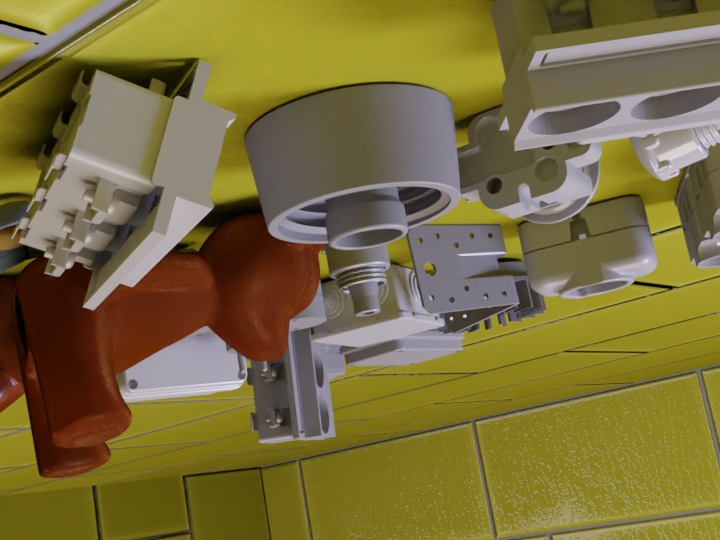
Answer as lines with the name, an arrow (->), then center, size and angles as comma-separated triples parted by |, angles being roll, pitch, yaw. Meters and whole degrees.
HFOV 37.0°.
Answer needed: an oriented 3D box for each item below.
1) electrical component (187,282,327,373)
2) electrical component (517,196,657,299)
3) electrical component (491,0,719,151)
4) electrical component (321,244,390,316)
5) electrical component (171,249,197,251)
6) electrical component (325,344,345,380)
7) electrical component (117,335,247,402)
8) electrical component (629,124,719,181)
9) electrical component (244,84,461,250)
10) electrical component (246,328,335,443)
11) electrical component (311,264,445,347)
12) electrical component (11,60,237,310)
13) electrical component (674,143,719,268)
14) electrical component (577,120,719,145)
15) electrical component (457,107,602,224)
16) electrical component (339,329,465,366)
electrical component -> -0.088, 0.044, 0.838 | 0.138, 0.073, 0.052 | -2, 165, -34
electrical component -> 0.175, -0.014, 0.823 | 0.095, 0.059, 0.054 | -14, 167, 19
electrical component -> 0.117, -0.092, 0.418 | 0.121, 0.063, 0.078 | -9, 168, -4
electrical component -> 0.000, 0.000, 0.738 | 0.048, 0.062, 0.048 | -10, 168, -2
electrical component -> -0.137, 0.008, 0.708 | 0.081, 0.043, 0.043 | -2, 165, -34
electrical component -> -0.061, 0.093, 1.111 | 0.062, 0.061, 0.096 | 2, 163, -42
electrical component -> -0.153, 0.063, 0.866 | 0.113, 0.078, 0.057 | -1, 168, -35
electrical component -> 0.175, -0.079, 0.570 | 0.062, 0.048, 0.048 | -24, 163, 25
electrical component -> -0.001, -0.044, 0.544 | 0.108, 0.060, 0.108 | -9, 168, -2
electrical component -> -0.065, 0.092, 0.964 | 0.063, 0.121, 0.079 | -10, 168, 12
electrical component -> 0.013, 0.031, 0.919 | 0.100, 0.048, 0.100 | -16, 166, 25
electrical component -> -0.109, -0.038, 0.475 | 0.063, 0.078, 0.121 | 20, 156, -21
electrical component -> 0.282, -0.052, 0.735 | 0.105, 0.060, 0.186 | -12, 167, 10
electrical component -> 0.135, -0.085, 0.498 | 0.083, 0.047, 0.075 | -9, 168, -4
electrical component -> 0.094, -0.056, 0.575 | 0.078, 0.058, 0.057 | -17, 163, 28
electrical component -> 0.039, 0.057, 1.038 | 0.078, 0.057, 0.113 | -20, 164, 37
